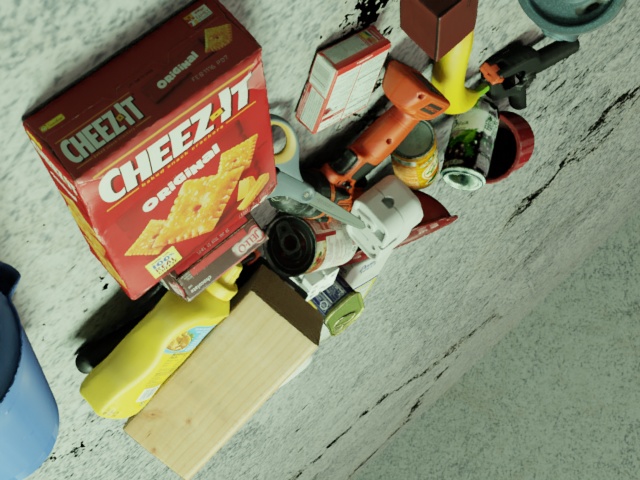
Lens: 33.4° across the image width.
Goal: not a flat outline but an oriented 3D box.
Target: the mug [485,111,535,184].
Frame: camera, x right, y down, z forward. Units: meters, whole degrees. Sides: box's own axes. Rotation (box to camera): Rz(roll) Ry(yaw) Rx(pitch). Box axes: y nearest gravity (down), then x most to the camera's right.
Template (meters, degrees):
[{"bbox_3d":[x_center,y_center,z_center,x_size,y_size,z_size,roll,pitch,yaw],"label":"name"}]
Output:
[{"bbox_3d":[0.217,-0.120,1.380,0.117,0.093,0.081,-18,-178,31],"label":"mug"}]

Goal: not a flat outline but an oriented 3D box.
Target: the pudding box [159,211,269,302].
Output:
[{"bbox_3d":[-0.106,0.007,0.958,0.090,0.039,0.114,-38,-160,-14],"label":"pudding box"}]

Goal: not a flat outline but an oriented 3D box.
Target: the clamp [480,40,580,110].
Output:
[{"bbox_3d":[0.254,-0.212,1.310,0.120,0.039,0.171,-52,160,21],"label":"clamp"}]

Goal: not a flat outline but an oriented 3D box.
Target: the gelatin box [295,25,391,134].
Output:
[{"bbox_3d":[0.020,-0.146,0.980,0.073,0.030,0.089,-32,159,-33],"label":"gelatin box"}]

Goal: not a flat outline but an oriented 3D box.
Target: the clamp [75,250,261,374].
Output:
[{"bbox_3d":[-0.144,0.077,1.124,0.210,0.036,0.164,-40,163,1],"label":"clamp"}]

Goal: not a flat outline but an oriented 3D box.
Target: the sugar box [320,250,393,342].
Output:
[{"bbox_3d":[0.029,0.065,1.452,0.093,0.048,0.176,-26,152,-43],"label":"sugar box"}]

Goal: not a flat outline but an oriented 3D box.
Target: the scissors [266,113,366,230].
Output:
[{"bbox_3d":[-0.013,-0.063,1.006,0.201,0.016,0.096,9,117,-39],"label":"scissors"}]

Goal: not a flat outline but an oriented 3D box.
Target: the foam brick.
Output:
[{"bbox_3d":[0.109,-0.214,0.980,0.053,0.051,0.078,-40,162,-11],"label":"foam brick"}]

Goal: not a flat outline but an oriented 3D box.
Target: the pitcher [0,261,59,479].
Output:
[{"bbox_3d":[-0.278,0.124,0.808,0.149,0.145,0.243,-8,158,-7],"label":"pitcher"}]

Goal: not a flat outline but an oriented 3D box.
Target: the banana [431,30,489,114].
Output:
[{"bbox_3d":[0.149,-0.180,1.170,0.069,0.037,0.197,-58,163,-4],"label":"banana"}]

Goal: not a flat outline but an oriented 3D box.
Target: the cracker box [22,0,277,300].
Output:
[{"bbox_3d":[-0.116,-0.061,0.817,0.164,0.072,0.214,-39,161,-15],"label":"cracker box"}]

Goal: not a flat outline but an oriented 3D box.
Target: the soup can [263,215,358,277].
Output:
[{"bbox_3d":[-0.008,0.001,1.192,0.069,0.068,0.102,-52,161,25],"label":"soup can"}]

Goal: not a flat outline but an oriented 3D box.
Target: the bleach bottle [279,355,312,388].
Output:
[{"bbox_3d":[-0.058,0.110,1.343,0.102,0.068,0.251,-37,159,-19],"label":"bleach bottle"}]

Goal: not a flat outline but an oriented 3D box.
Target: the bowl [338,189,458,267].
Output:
[{"bbox_3d":[0.084,-0.021,1.306,0.162,0.055,0.162,-22,174,-3],"label":"bowl"}]

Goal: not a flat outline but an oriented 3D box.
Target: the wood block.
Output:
[{"bbox_3d":[-0.098,0.137,1.107,0.206,0.090,0.090,-47,-172,15],"label":"wood block"}]

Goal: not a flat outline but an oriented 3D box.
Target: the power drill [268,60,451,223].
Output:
[{"bbox_3d":[0.038,-0.096,1.092,0.188,0.057,0.184,-46,166,17],"label":"power drill"}]

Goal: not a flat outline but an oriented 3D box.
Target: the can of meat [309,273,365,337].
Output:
[{"bbox_3d":[0.006,0.066,1.339,0.057,0.084,0.102,-41,162,-7],"label":"can of meat"}]

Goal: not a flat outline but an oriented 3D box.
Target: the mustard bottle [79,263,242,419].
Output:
[{"bbox_3d":[-0.142,0.087,1.019,0.192,0.058,0.096,-46,166,15],"label":"mustard bottle"}]
